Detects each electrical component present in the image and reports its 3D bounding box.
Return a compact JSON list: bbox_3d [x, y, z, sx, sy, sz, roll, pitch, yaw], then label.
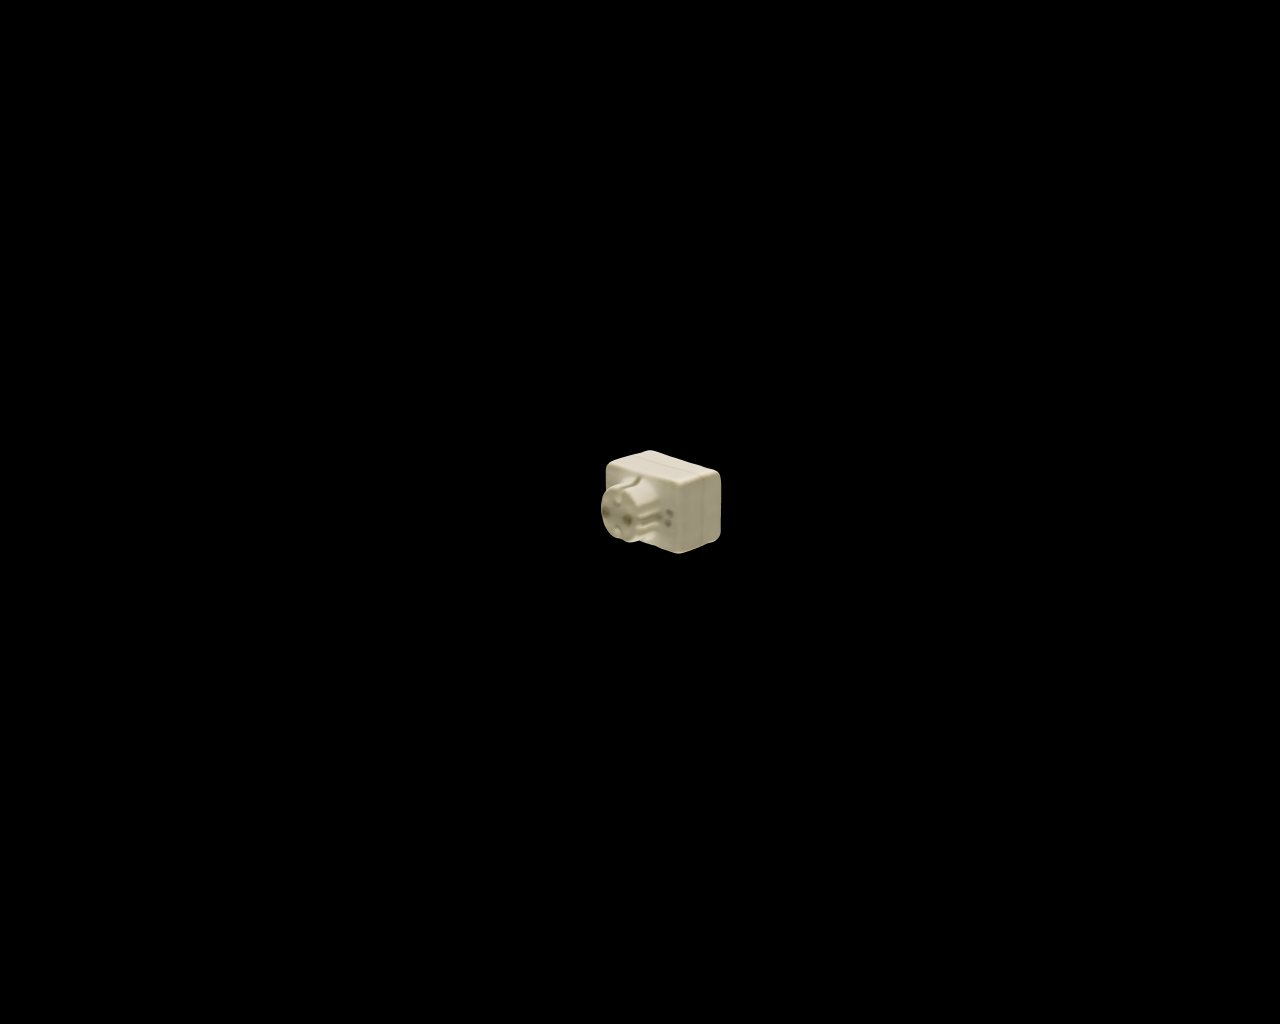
[{"bbox_3d":[0.001,-0.003,0.650,0.077,0.047,0.066,-18,26,-41],"label":"electrical component"}]
